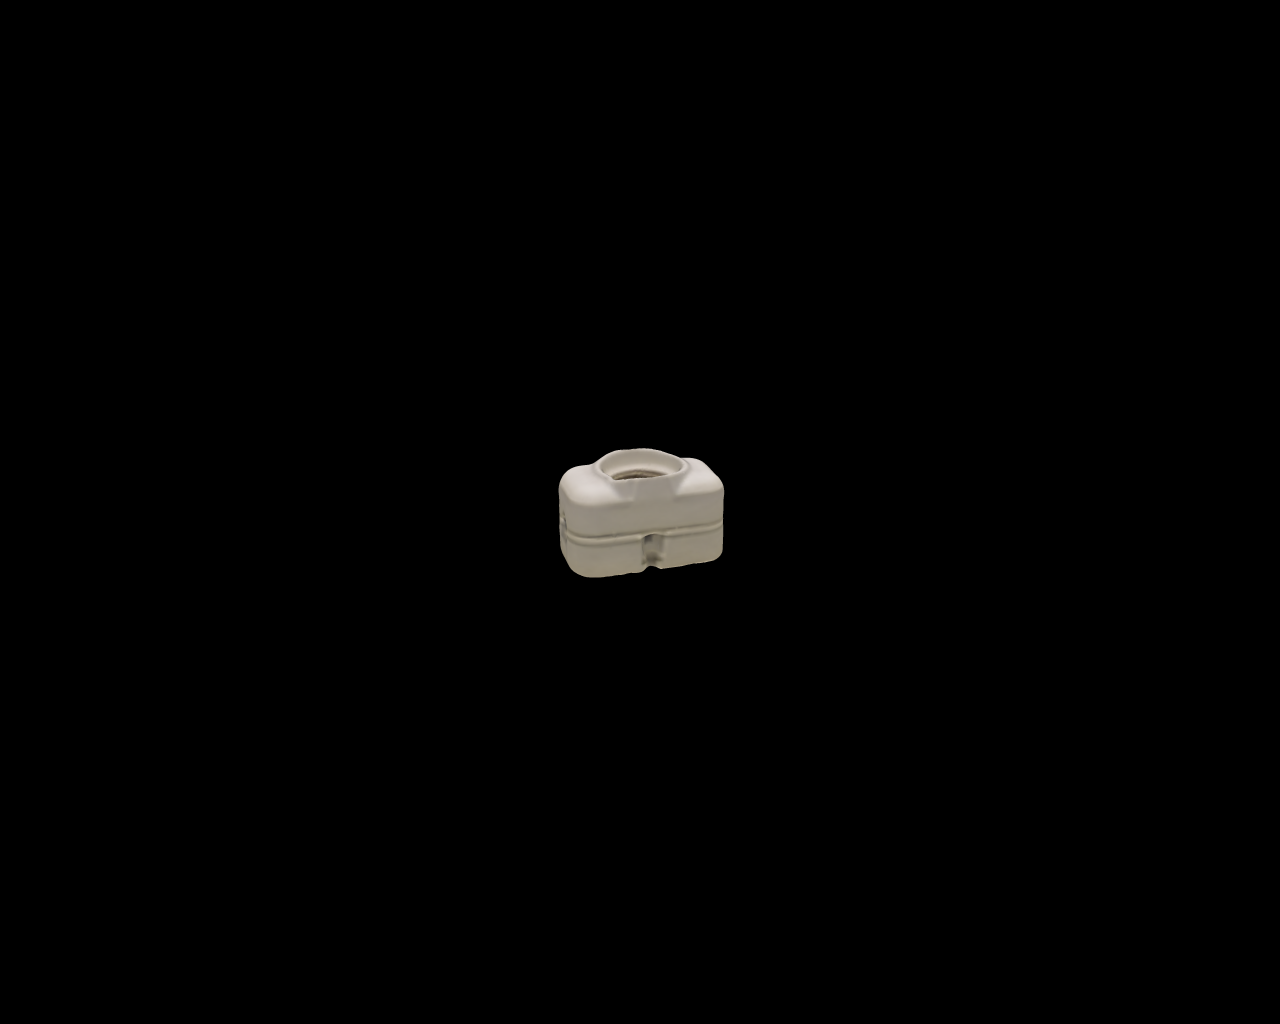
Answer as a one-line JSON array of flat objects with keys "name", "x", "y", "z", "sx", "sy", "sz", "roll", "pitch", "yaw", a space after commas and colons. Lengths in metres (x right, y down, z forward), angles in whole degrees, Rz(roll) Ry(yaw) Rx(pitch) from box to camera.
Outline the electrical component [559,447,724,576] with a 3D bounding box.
[{"name": "electrical component", "x": 0.001, "y": -0.003, "z": 0.650, "sx": 0.095, "sy": 0.059, "sz": 0.054, "roll": -6, "pitch": 24, "yaw": -14}]
